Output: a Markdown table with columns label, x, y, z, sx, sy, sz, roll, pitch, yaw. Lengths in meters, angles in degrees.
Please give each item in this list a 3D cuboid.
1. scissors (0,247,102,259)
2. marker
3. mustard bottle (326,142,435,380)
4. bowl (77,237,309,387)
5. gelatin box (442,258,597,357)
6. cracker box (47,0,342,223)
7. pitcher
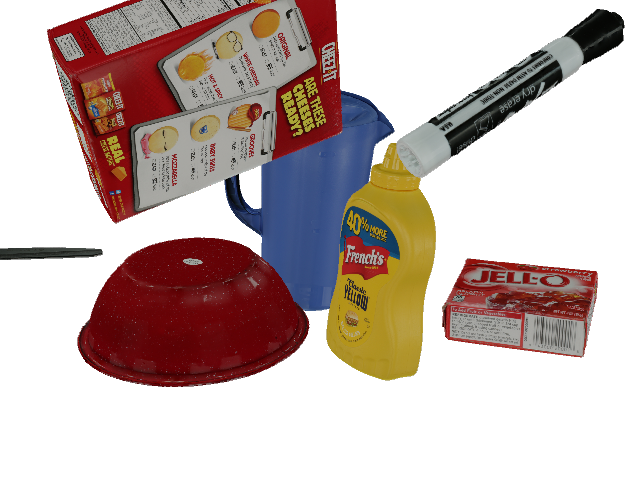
| label | x | y | z | sx | sy | sz | roll | pitch | yaw |
| --- | --- | --- | --- | --- | --- | --- | --- | --- | --- |
| scissors | -0.290 | 0.018 | 0.873 | 0.202 | 0.016 | 0.096 | 5 | 23 | 5 |
| marker | 0.085 | -0.066 | 0.462 | 0.121 | 0.020 | 0.020 | -34 | 11 | -16 |
| mustard bottle | 0.054 | 0.013 | 0.893 | 0.058 | 0.192 | 0.096 | -5 | 21 | -33 |
| bowl | -0.089 | 0.039 | 0.739 | 0.162 | 0.055 | 0.162 | -1 | 21 | 0 |
| gelatin box | 0.129 | 0.041 | 0.687 | 0.089 | 0.030 | 0.073 | 6 | 24 | 18 |
| cracker box | -0.093 | -0.125 | 0.852 | 0.213 | 0.072 | 0.164 | -24 | -37 | -15 |
| pitcher | -0.019 | -0.047 | 1.227 | 0.144 | 0.243 | 0.149 | -19 | 35 | -41 |
